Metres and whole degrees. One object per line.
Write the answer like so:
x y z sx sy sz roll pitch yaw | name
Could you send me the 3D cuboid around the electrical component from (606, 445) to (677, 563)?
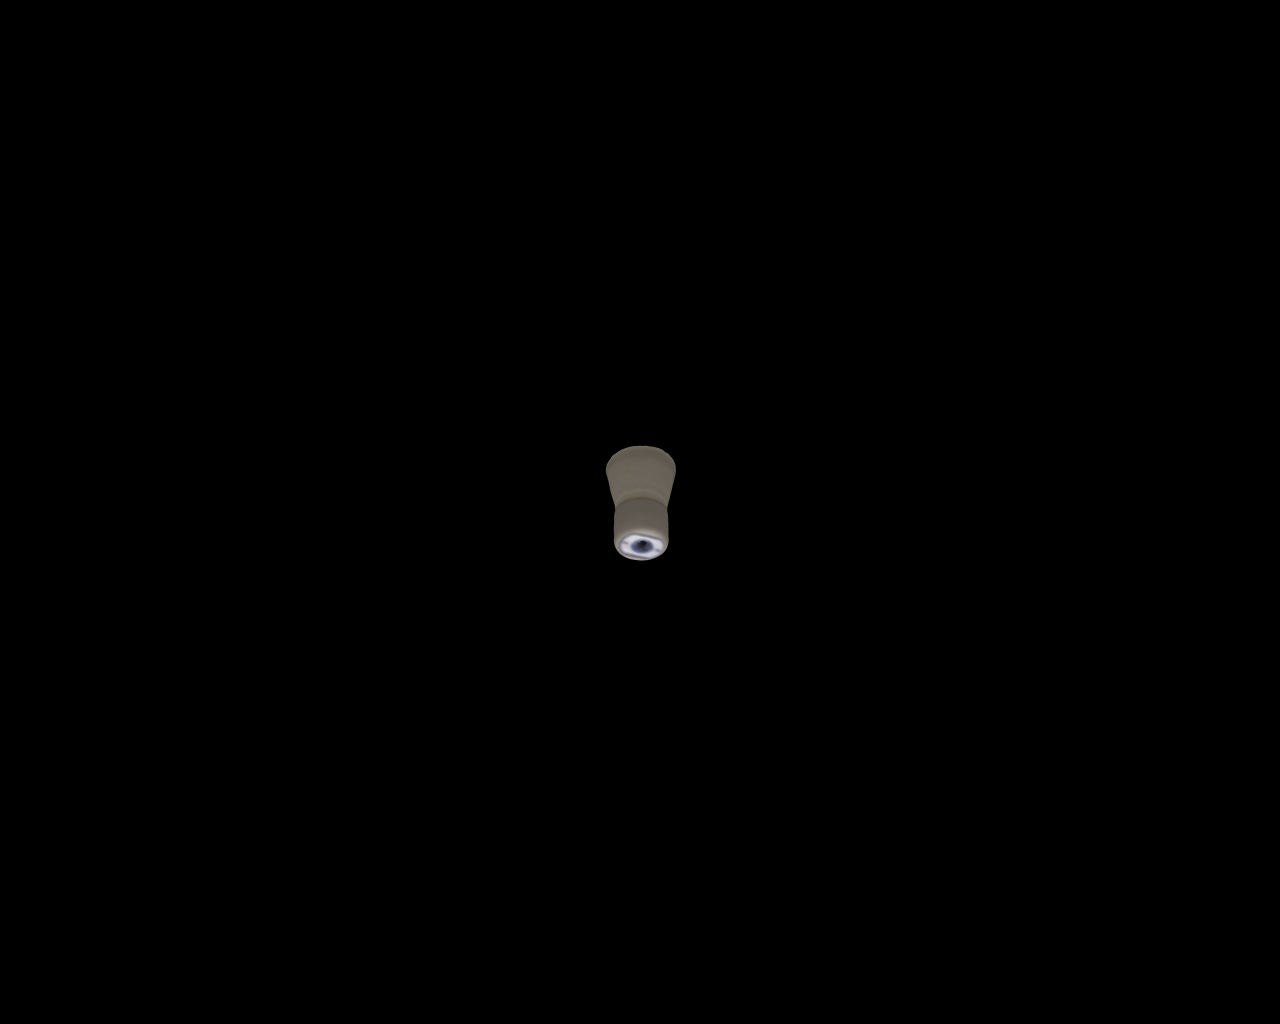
0.001 -0.003 0.650 0.044 0.065 0.044 0 -38 0 | electrical component
